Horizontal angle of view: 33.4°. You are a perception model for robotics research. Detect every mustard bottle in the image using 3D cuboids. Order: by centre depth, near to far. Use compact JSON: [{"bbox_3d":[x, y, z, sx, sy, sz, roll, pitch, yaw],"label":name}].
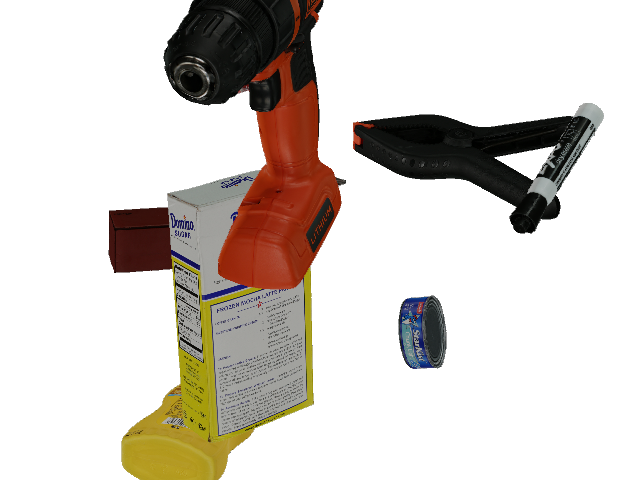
[{"bbox_3d":[-0.116,0.178,1.063,0.096,0.058,0.191,7,19,15],"label":"mustard bottle"}]

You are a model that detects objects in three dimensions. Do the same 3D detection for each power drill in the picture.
[{"bbox_3d":[-0.029,-0.067,0.587,0.057,0.188,0.184,11,38,15],"label":"power drill"}]

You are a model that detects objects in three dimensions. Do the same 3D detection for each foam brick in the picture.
[{"bbox_3d":[-0.182,-0.002,1.125,0.078,0.051,0.053,-4,23,-17],"label":"foam brick"}]

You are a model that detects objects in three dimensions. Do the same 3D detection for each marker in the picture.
[{"bbox_3d":[0.161,-0.049,0.729,0.020,0.020,0.121,0,44,47],"label":"marker"}]

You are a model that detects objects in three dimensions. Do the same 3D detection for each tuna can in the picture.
[{"bbox_3d":[0.121,0.109,1.260,0.034,0.086,0.086,-6,-2,23],"label":"tuna can"}]

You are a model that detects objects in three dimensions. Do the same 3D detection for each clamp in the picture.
[{"bbox_3d":[0.134,-0.085,0.967,0.210,0.036,0.164,14,35,23],"label":"clamp"}]

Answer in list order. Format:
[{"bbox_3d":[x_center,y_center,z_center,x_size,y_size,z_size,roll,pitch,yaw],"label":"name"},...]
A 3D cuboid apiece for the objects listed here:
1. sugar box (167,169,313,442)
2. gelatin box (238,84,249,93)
[{"bbox_3d":[-0.053,0.044,0.739,0.093,0.176,0.048,-16,24,-36],"label":"sugar box"},{"bbox_3d":[-0.066,-0.173,0.945,0.089,0.073,0.030,-18,23,5],"label":"gelatin box"}]
